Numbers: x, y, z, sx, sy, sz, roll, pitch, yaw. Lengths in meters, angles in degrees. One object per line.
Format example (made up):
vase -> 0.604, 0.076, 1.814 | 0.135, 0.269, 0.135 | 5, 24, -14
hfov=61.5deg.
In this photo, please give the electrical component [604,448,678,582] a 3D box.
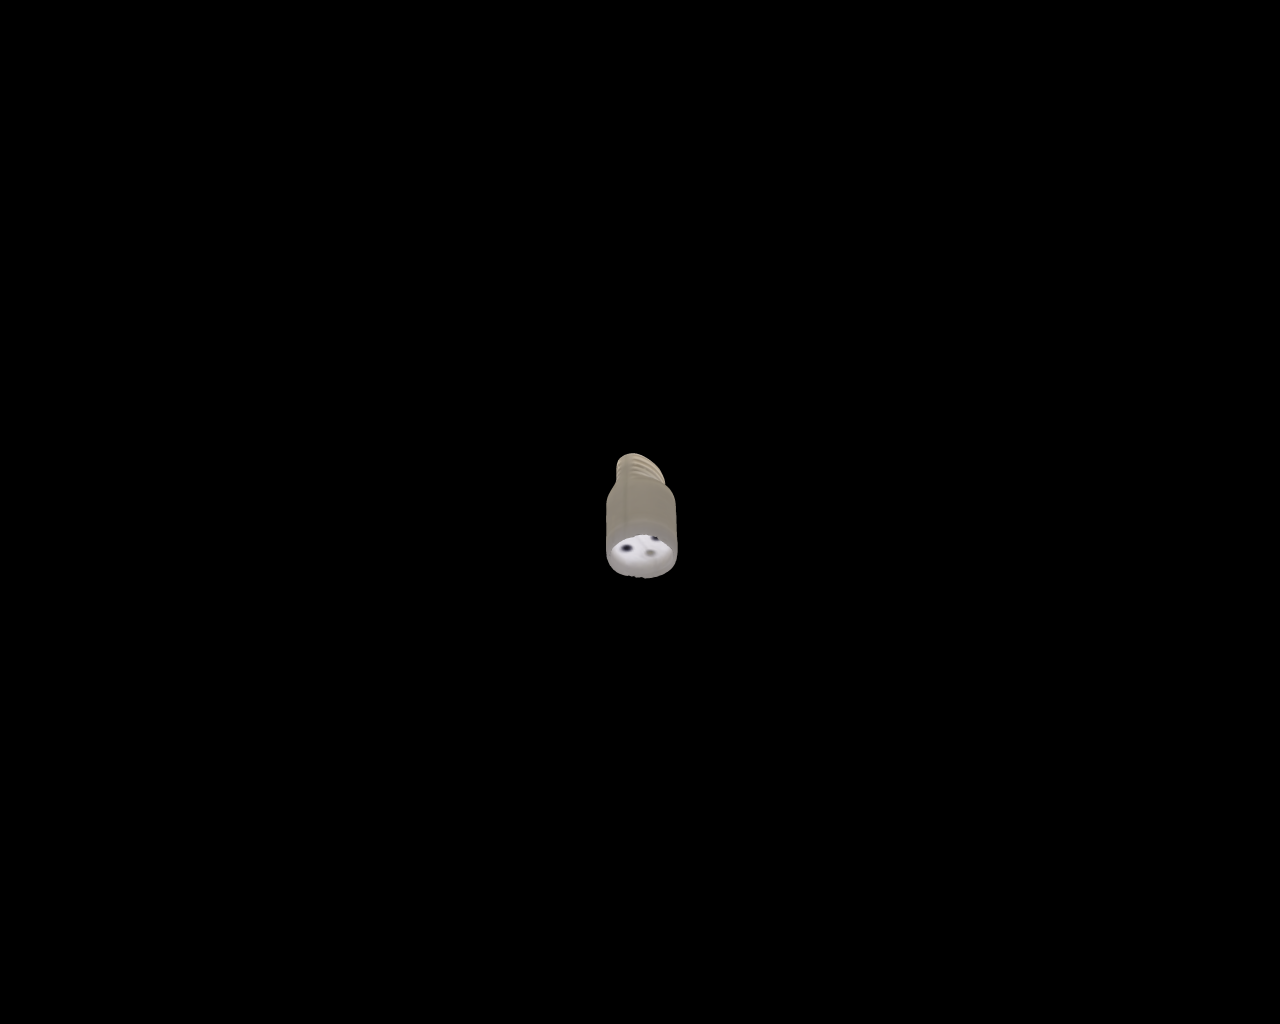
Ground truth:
electrical component -> 0.001, -0.003, 0.650 | 0.043, 0.081, 0.043 | 0, -41, 0
